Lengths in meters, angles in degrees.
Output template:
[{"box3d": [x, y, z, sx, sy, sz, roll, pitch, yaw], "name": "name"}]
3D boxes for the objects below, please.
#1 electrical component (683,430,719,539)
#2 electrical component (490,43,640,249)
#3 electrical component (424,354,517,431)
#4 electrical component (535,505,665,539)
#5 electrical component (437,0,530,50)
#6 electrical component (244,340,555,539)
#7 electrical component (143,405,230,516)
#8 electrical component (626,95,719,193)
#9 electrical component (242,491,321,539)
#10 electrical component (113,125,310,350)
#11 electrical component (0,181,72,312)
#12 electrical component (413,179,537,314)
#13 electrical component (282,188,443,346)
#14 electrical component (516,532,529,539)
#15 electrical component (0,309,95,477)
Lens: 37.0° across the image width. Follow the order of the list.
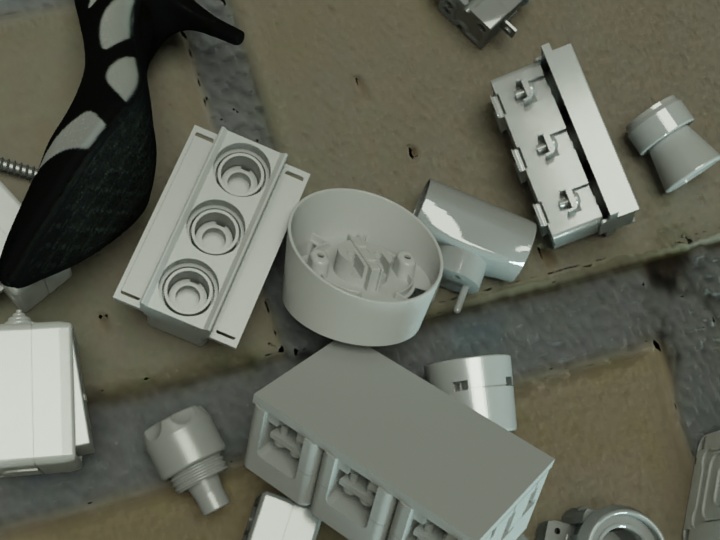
[{"box3d": [0.254, 0.139, 0.665, 0.057, 0.113, 0.078, 17, 72, -3], "name": "electrical component"}, {"box3d": [0.136, -0.081, 0.731, 0.063, 0.079, 0.121, -21, 78, 7], "name": "electrical component"}, {"box3d": [0.071, 0.081, 0.679, 0.055, 0.055, 0.047, -5, 79, -12], "name": "electrical component"}, {"box3d": [0.154, 0.176, 0.665, 0.078, 0.057, 0.058, 17, 72, -6], "name": "electrical component"}, {"box3d": [0.093, -0.197, 0.767, 0.066, 0.048, 0.055, 44, 79, 4], "name": "electrical component"}, {"box3d": [0.019, 0.113, 0.617, 0.150, 0.061, 0.089, 30, 36, 24], "name": "electrical component"}, {"box3d": [-0.099, 0.115, 0.643, 0.043, 0.043, 0.062, -26, 82, -16], "name": "electrical component"}, {"box3d": [0.221, -0.089, 0.760, 0.045, 0.045, 0.055, -30, 81, -17], "name": "electrical component"}, {"box3d": [-0.036, 0.183, 0.633, 0.076, 0.047, 0.083, 19, 72, -5], "name": "electrical component"}, {"box3d": [-0.091, -0.018, 0.672, 0.079, 0.063, 0.121, 23, 71, -4], "name": "electrical component"}, {"box3d": [-0.227, -0.002, 0.650, 0.077, 0.047, 0.065, -42, 85, -19], "name": "electrical component"}, {"box3d": [0.067, -0.010, 0.709, 0.077, 0.043, 0.079, 22, 72, -4], "name": "electrical component"}, {"box3d": [0.000, 0.000, 0.665, 0.099, 0.064, 0.099, 11, 28, -6], "name": "electrical component"}, {"box3d": [0.074, 0.182, 0.649, 0.057, 0.058, 0.078, -38, 83, -15], "name": "electrical component"}, {"box3d": [-0.189, 0.070, 0.629, 0.061, 0.061, 0.096, -3, 75, -11], "name": "electrical component"}]
